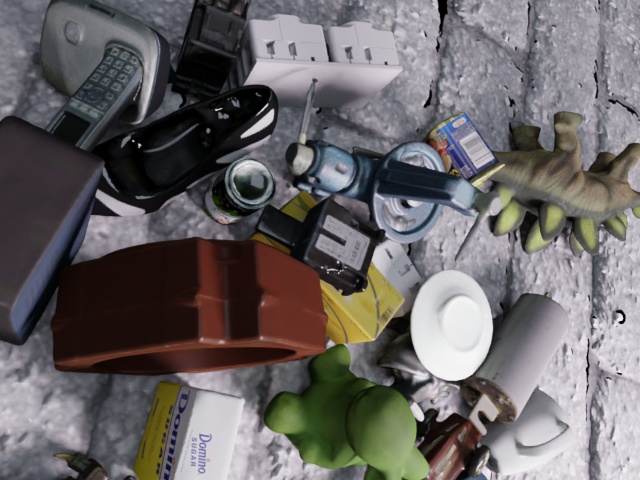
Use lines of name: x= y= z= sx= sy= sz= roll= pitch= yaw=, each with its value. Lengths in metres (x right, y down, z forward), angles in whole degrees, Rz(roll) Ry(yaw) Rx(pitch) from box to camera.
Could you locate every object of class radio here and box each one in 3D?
radio: x=-0.244 y=0.006 z=0.434 sx=0.073 sy=0.229 sz=0.131 roll=28 pitch=64 yaw=-18

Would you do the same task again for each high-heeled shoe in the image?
high-heeled shoe: x=-0.159 y=-0.091 z=0.542 sx=0.249 sy=0.145 sz=0.086 roll=-25 pitch=87 yaw=-29

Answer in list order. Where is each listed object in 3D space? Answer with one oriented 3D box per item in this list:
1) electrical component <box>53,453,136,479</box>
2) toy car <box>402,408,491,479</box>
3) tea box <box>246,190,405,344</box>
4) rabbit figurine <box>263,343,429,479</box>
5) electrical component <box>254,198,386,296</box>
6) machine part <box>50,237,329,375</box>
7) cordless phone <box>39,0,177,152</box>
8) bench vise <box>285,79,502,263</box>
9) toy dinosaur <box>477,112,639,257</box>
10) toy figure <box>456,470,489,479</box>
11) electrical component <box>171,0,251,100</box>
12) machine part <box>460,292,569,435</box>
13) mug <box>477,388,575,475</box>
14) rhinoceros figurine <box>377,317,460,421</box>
electrical component: x=-0.228 y=0.244 z=0.486 sx=0.102 sy=0.045 sz=0.078 roll=-54 pitch=129 yaw=-23
toy car: x=0.111 y=0.273 z=0.602 sx=0.089 sy=0.053 sz=0.202 roll=31 pitch=59 yaw=35
tea box: x=0.001 y=0.036 z=0.609 sx=0.169 sy=0.098 sz=0.068 roll=45 pitch=63 yaw=-6
rabbit figurine: x=0.037 y=0.196 z=0.543 sx=0.121 sy=0.170 sz=0.159 roll=-32 pitch=91 yaw=-27
electrical component: x=-0.001 y=-0.002 z=0.537 sx=0.119 sy=0.048 sz=0.075 roll=32 pitch=65 yaw=-16
machine part: x=-0.109 y=0.066 z=0.477 sx=0.201 sy=0.201 sz=0.087 roll=32 pitch=49 yaw=-64
cordless phone: x=-0.246 y=-0.145 z=0.537 sx=0.147 sy=0.088 sz=0.184 roll=26 pitch=71 yaw=14
bench vise: x=0.084 y=-0.064 z=0.600 sx=0.223 sy=0.241 sz=0.129 roll=30 pitch=84 yaw=-38
toy dinosaur: x=0.337 y=-0.081 z=0.788 sx=0.471 sy=0.105 sz=0.198 roll=13 pitch=76 yaw=-9
toy figure: x=0.200 y=0.347 z=0.644 sx=0.064 sy=0.058 sz=0.154 roll=-27 pitch=91 yaw=11
electrical component: x=-0.122 y=-0.242 z=0.615 sx=0.058 sy=0.115 sz=0.134 roll=16 pitch=73 yaw=-22
machine part: x=0.254 y=0.148 z=0.696 sx=0.243 sy=0.079 sz=0.079 roll=-41 pitch=95 yaw=-33
mug: x=0.255 y=0.249 z=0.669 sx=0.107 sy=0.109 sz=0.080 roll=-26 pitch=93 yaw=-14
rhinoceros figurine: x=0.132 y=0.140 z=0.661 sx=0.190 sy=0.073 sz=0.112 roll=-38 pitch=104 yaw=-29
